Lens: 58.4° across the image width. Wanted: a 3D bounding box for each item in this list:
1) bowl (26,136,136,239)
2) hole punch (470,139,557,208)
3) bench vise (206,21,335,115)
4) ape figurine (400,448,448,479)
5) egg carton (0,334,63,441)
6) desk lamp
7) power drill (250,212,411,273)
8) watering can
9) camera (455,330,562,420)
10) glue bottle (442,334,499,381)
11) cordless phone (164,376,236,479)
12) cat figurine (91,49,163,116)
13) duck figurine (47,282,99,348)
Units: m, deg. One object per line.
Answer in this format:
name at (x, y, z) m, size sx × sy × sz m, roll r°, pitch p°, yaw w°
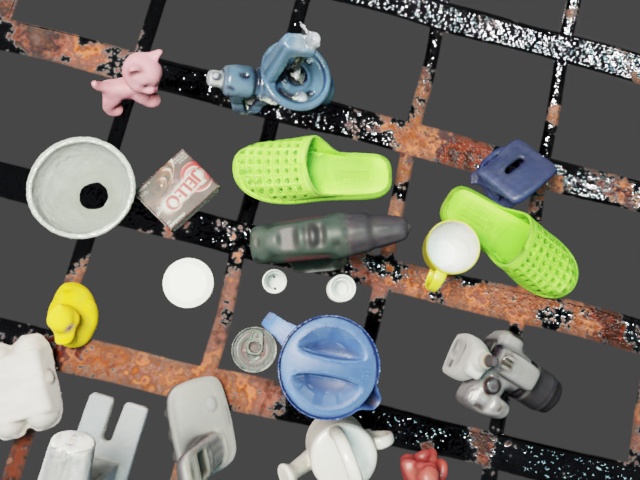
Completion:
bowl at (-0.378, -0.079, 0.933) m, size 0.167 × 0.074 × 0.167 m, roll 1°, pitch 82°, yaw -5°
hole punch at (0.333, -0.116, 0.994) m, size 0.109 × 0.091 × 0.101 m, roll -39°, pitch 87°, yaw -9°
bench vise at (-0.071, -0.259, 0.913) m, size 0.207 × 0.219 × 0.121 m, roll -21°, pitch 84°, yaw -7°
ape figurine at (0.166, 0.371, 0.910) m, size 0.078 × 0.092 × 0.076 m, roll 27°, pitch 81°, yaw -1°
egg carton at (-0.459, 0.226, 0.886) m, size 0.107 × 0.069 × 0.150 m, roll -16°, pitch 84°, yaw -7°
desk lamp at (-0.343, 0.337, 0.807) m, size 0.118 × 0.213 × 0.203 m, roll 16°, pitch 81°, yaw -2°
power drill at (0.008, 0.003, 0.889) m, size 0.229 × 0.208 × 0.075 m, roll -6°, pitch 82°, yaw -6°
watering can at (0.027, 0.325, 0.852) m, size 0.173 × 0.194 × 0.101 m, roll -38°, pitch 87°, yaw -9°
camera at (0.319, 0.238, 0.938) m, size 0.137 × 0.100 × 0.143 m, roll 33°, pitch 81°, yaw 0°
glue bottle at (0.243, 0.188, 0.902) m, size 0.037 × 0.173 × 0.078 m, roll 28°, pitch 81°, yaw 0°
cordless phone at (-0.183, 0.284, 0.844) m, size 0.094 × 0.185 × 0.147 m, roll -16°, pitch 84°, yaw -7°
cat figurine at (-0.311, -0.265, 0.944) m, size 0.128 × 0.117 × 0.067 m, roll -18°, pitch 84°, yaw -7°
duck figurine at (-0.396, 0.118, 0.898) m, size 0.077 × 0.086 × 0.104 m, roll -3°, pitch 82°, yaw -5°
